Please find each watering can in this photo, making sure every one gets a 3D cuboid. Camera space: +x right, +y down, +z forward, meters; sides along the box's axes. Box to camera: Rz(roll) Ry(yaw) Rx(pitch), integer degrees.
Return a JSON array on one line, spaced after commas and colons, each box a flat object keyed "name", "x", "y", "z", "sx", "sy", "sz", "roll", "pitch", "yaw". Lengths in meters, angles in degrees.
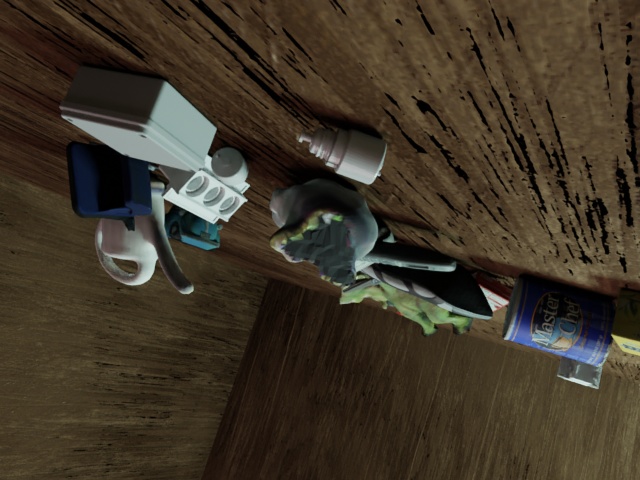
[{"name": "watering can", "x": -0.343, "y": -0.019, "z": 1.000, "sx": 0.348, "sy": 0.224, "sz": 0.104, "roll": 8, "pitch": -176, "yaw": 40}]

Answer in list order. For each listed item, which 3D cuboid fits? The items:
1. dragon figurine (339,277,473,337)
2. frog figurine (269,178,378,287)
[{"name": "dragon figurine", "x": 0.188, "y": 0.093, "z": 1.039, "sx": 0.241, "sy": 0.125, "sz": 0.406, "roll": 30, "pitch": 150, "yaw": -26}, {"name": "frog figurine", "x": 0.002, "y": -0.033, "z": 0.663, "sx": 0.137, "sy": 0.120, "sz": 0.163, "roll": 11, "pitch": -152, "yaw": -9}]
